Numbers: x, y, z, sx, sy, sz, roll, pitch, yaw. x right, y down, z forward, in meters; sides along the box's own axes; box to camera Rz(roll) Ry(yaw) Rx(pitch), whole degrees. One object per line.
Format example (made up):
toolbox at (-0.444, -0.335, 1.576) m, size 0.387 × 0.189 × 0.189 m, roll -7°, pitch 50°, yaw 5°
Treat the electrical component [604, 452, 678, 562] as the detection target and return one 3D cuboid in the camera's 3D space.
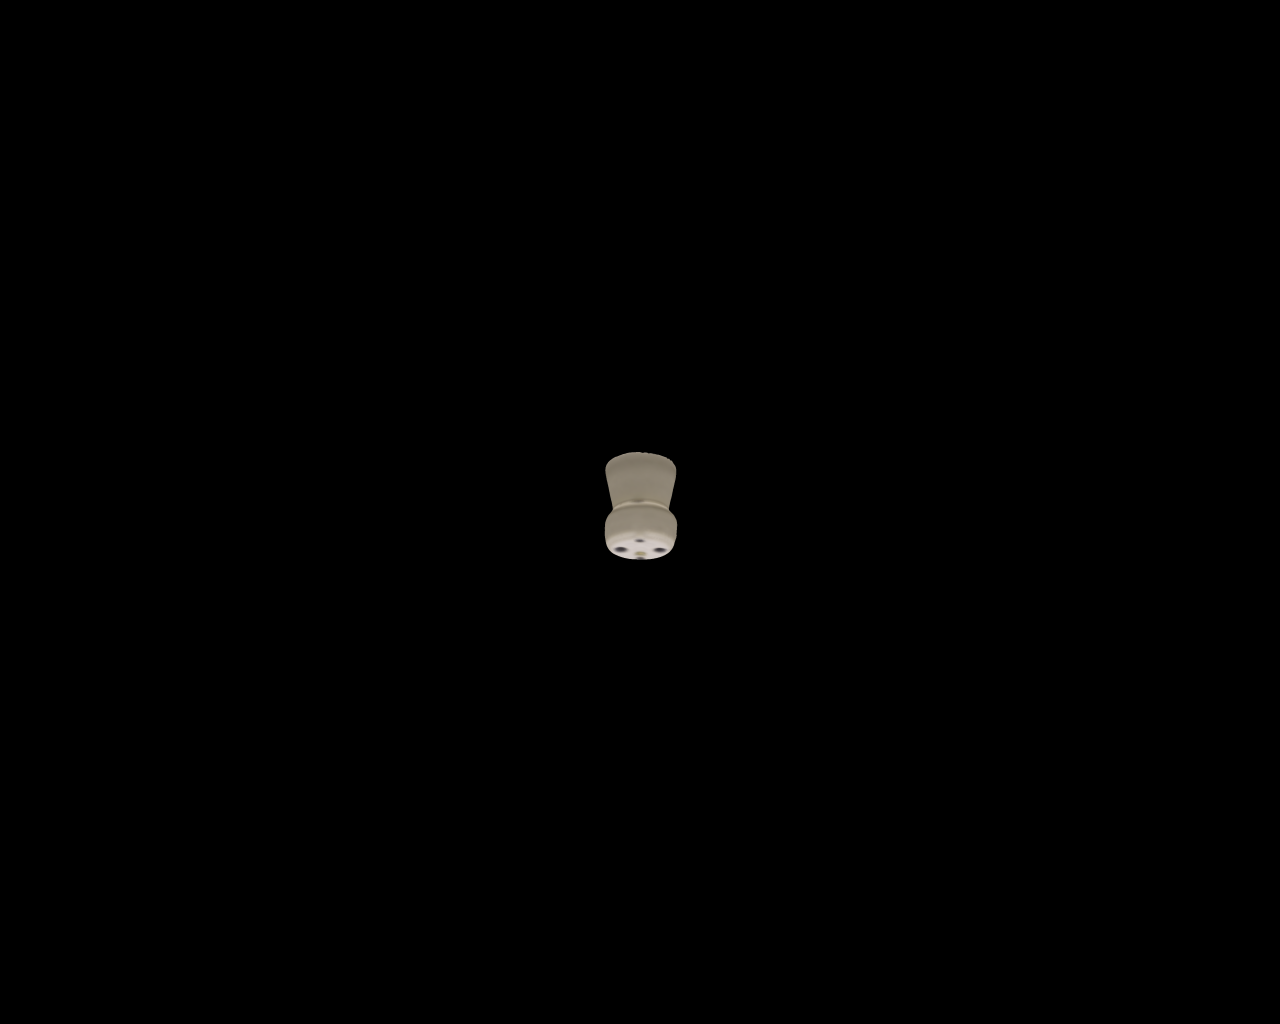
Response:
electrical component at (0.001, -0.003, 0.650) m, size 0.045 × 0.055 × 0.044 m, roll 0°, pitch -24°, yaw 0°
